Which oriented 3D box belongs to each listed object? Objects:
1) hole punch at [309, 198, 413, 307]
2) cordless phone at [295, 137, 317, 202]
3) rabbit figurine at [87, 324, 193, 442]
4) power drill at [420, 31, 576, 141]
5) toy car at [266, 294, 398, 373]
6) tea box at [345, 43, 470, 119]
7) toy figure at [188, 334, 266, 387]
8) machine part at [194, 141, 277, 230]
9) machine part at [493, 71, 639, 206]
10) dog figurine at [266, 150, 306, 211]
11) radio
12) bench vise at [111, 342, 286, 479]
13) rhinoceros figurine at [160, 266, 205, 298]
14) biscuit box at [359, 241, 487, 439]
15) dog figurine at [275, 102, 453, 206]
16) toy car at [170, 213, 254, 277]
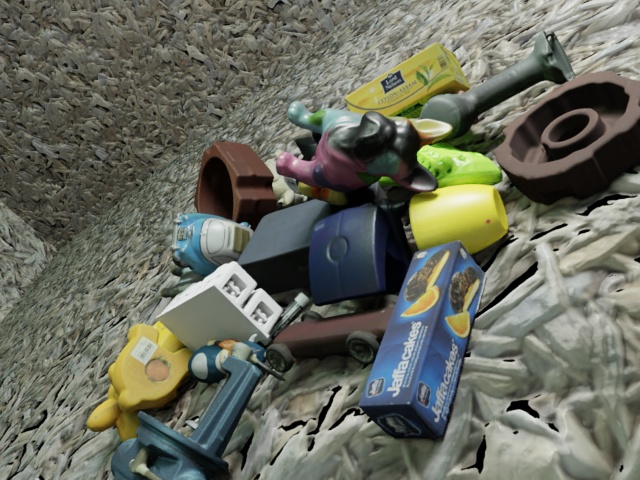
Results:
[{"bbox_3d":[0.043,0.019,0.653,0.142,0.115,0.092,-18,-1,43],"label":"hole punch"},{"bbox_3d":[0.016,-0.079,0.889,0.147,0.088,0.184,2,86,50],"label":"cordless phone"},{"bbox_3d":[-0.288,0.240,0.855,0.173,0.122,0.162,-37,29,47],"label":"rabbit figurine"},{"bbox_3d":[0.245,-0.211,0.765,0.207,0.086,0.232,-19,6,33],"label":"power drill"},{"bbox_3d":[0.021,0.115,0.635,0.202,0.053,0.089,-17,13,41],"label":"toy car"},{"bbox_3d":[0.139,-0.232,0.854,0.170,0.068,0.098,-24,-5,31],"label":"tea box"},{"bbox_3d":[-0.134,0.174,0.763,0.154,0.064,0.058,-22,13,46],"label":"toy figure"},{"bbox_3d":[-0.169,-0.076,1.057,0.201,0.087,0.201,50,130,42],"label":"machine part"},{"bbox_3d":[0.292,-0.116,0.618,0.179,0.056,0.179,-34,26,19],"label":"machine part"},{"bbox_3d":[-0.114,-0.069,1.120,0.190,0.121,0.172,-44,11,23],"label":"dog figurine"},{"bbox_3d":[-0.002,-0.002,0.809,0.230,0.073,0.131,-15,33,27],"label":"radio"},{"bbox_3d":[-0.130,0.226,0.598,0.224,0.128,0.240,-5,47,52],"label":"bench vise"},{"bbox_3d":[-0.251,0.065,1.112,0.112,0.073,0.190,-29,27,30],"label":"rhinoceros figurine"},{"bbox_3d":[0.107,0.093,0.532,0.063,0.059,0.203,-18,33,42],"label":"biscuit box"},{"bbox_3d":[0.062,-0.102,0.681,0.219,0.191,0.108,12,78,34],"label":"dog figurine"},{"bbox_3d":[-0.158,0.006,0.870,0.103,0.161,0.109,-10,67,31],"label":"toy car"}]
